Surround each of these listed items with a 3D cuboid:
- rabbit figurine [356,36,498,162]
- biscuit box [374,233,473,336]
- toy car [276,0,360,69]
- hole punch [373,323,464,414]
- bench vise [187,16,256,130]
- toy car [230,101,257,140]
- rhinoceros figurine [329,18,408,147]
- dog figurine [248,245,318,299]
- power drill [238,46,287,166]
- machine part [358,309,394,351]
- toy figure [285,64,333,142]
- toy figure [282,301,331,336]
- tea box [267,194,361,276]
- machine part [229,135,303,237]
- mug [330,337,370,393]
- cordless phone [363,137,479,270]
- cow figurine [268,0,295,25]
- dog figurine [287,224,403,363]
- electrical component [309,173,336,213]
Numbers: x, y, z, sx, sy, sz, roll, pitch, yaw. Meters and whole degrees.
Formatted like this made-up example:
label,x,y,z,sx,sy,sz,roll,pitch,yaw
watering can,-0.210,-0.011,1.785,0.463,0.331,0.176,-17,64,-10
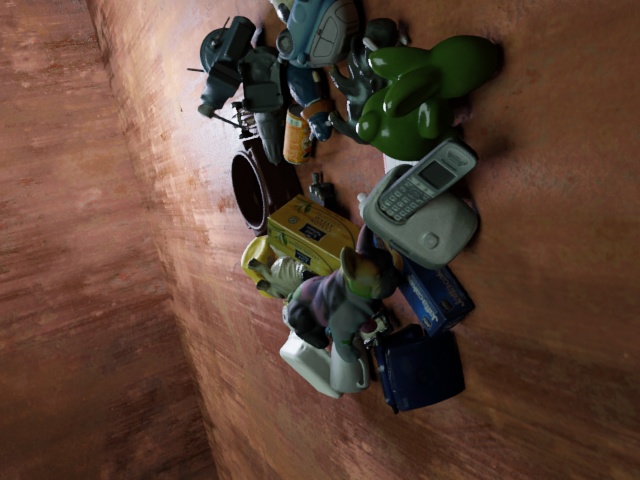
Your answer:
label,x,y,z,sx,sy,sz,roll,pitch,yaw
rabbit figurine,0.126,-0.186,0.650,0.170,0.159,0.121,-42,58,45
biscuit box,0.146,0.043,0.819,0.203,0.059,0.062,59,151,25
toy car,0.010,-0.326,0.830,0.103,0.109,0.161,42,134,10
hole punch,0.156,0.200,0.845,0.092,0.116,0.142,3,108,53
bench vise,-0.209,-0.355,1.151,0.241,0.129,0.223,-162,83,-68
toy car,-0.157,-0.278,1.216,0.202,0.053,0.089,11,112,62
rhinoceros figurine,0.070,-0.227,0.787,0.112,0.073,0.190,50,146,39
dog figurine,-0.044,0.093,1.189,0.191,0.121,0.172,24,162,35
power drill,-0.099,-0.263,1.026,0.207,0.086,0.231,-45,-51,-83
machine part,0.083,0.127,0.994,0.084,0.039,0.139,-49,53,31
toy figure,-0.012,-0.247,0.952,0.154,0.058,0.064,66,159,2
toy figure,-0.012,0.171,1.179,0.180,0.089,0.082,-3,90,54
tea box,-0.002,-0.003,0.974,0.170,0.098,0.068,30,137,20
machine part,-0.129,-0.119,1.219,0.201,0.087,0.201,-35,76,62
mug,0.063,0.245,1.079,0.110,0.081,0.107,-173,77,-68
cordless phone,0.156,-0.051,0.680,0.146,0.089,0.184,35,145,-11
cow figurine,-0.067,-0.438,0.920,0.195,0.085,0.127,59,144,24
dog figurine,0.033,0.071,0.850,0.192,0.108,0.219,22,130,25
electrical component,0.000,-0.071,1.047,0.078,0.045,0.102,40,139,44
